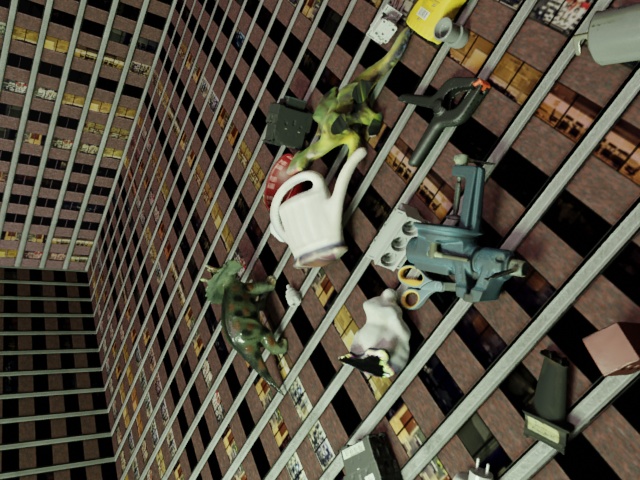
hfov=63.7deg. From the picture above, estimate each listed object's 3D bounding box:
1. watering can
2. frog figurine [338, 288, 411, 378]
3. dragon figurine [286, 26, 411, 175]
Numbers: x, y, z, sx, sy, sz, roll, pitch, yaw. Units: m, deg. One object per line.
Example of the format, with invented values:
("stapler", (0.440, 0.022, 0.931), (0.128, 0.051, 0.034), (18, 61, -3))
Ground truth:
("watering can", (0.004, -0.059, 1.169), (0.343, 0.104, 0.226), (-24, 81, 45))
("frog figurine", (0.123, 0.183, 1.019), (0.135, 0.122, 0.163), (-45, 13, 50))
("dragon figurine", (0.050, -0.317, 1.209), (0.409, 0.121, 0.246), (-58, 34, 4))
